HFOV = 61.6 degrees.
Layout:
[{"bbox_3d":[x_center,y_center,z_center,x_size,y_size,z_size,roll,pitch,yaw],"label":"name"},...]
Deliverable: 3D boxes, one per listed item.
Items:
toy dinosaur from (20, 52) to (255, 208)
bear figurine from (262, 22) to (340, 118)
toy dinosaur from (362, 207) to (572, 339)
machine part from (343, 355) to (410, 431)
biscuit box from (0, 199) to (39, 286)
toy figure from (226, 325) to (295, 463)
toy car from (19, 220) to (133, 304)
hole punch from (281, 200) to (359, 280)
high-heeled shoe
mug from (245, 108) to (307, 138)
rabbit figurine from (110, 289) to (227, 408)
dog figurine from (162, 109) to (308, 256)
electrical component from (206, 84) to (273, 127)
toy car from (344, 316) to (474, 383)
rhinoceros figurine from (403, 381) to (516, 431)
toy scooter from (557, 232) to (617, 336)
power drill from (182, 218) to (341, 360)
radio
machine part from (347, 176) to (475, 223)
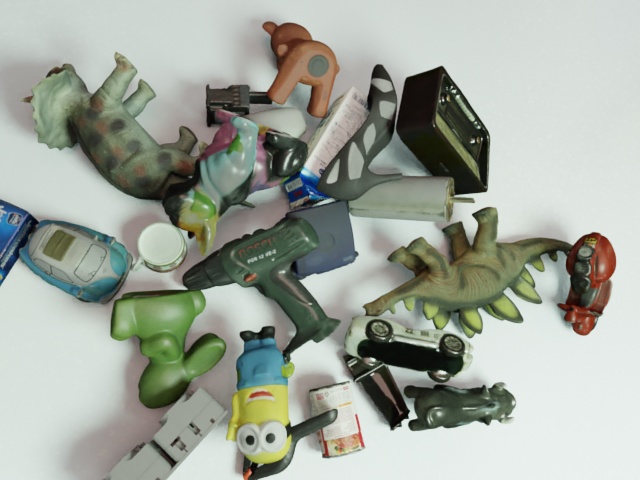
[{"bbox_3d":[-0.306,-0.148,0.872,0.192,0.131,0.404,-42,95,-2],"label":"toy dinosaur"},{"bbox_3d":[-0.047,-0.317,0.968,0.120,0.196,0.131,12,112,-32],"label":"bear figurine"},{"bbox_3d":[0.281,0.053,0.925,0.471,0.105,0.198,-21,86,-21],"label":"toy dinosaur"},{"bbox_3d":[0.099,0.235,0.865,0.084,0.039,0.139,-22,77,-22],"label":"machine part"},{"bbox_3d":[-0.504,0.039,0.800,0.059,0.063,0.202,24,71,-4],"label":"biscuit box"},{"bbox_3d":[-0.077,0.217,0.758,0.082,0.089,0.180,-17,63,23],"label":"toy figure"},{"bbox_3d":[-0.373,0.021,0.810,0.162,0.103,0.109,28,69,-3],"label":"toy car"},{"bbox_3d":[-0.002,-0.003,0.895,0.142,0.092,0.115,-15,80,-18],"label":"hole punch"},{"bbox_3d":[0.057,-0.181,0.896,0.145,0.086,0.249,-4,69,-2],"label":"high-heeled shoe"},{"bbox_3d":[-0.073,-0.182,0.942,0.107,0.081,0.109,-30,92,-28],"label":"mug"},{"bbox_3d":[-0.226,0.161,0.805,0.159,0.121,0.170,-3,92,-19],"label":"rabbit figurine"},{"bbox_3d":[-0.135,-0.082,0.834,0.191,0.109,0.219,15,105,-38],"label":"dog figurine"},{"bbox_3d":[-0.142,-0.235,0.947,0.119,0.075,0.048,1,72,-13],"label":"electrical component"},{"bbox_3d":[0.138,0.168,0.836,0.202,0.073,0.056,12,33,-4],"label":"toy car"},{"bbox_3d":[0.221,0.255,0.840,0.190,0.112,0.073,7,66,-29],"label":"rhinoceros figurine"},{"bbox_3d":[0.447,0.080,0.910,0.135,0.075,0.183,-7,103,-49],"label":"toy scooter"},{"bbox_3d":[-0.080,0.086,0.840,0.232,0.086,0.207,-32,84,14],"label":"power drill"},{"bbox_3d":[0.221,-0.183,0.930,0.229,0.073,0.131,35,59,-46],"label":"radio"},{"bbox_3d":[0.137,-0.071,0.909,0.243,0.079,0.079,4,70,22],"label":"machine part"}]
